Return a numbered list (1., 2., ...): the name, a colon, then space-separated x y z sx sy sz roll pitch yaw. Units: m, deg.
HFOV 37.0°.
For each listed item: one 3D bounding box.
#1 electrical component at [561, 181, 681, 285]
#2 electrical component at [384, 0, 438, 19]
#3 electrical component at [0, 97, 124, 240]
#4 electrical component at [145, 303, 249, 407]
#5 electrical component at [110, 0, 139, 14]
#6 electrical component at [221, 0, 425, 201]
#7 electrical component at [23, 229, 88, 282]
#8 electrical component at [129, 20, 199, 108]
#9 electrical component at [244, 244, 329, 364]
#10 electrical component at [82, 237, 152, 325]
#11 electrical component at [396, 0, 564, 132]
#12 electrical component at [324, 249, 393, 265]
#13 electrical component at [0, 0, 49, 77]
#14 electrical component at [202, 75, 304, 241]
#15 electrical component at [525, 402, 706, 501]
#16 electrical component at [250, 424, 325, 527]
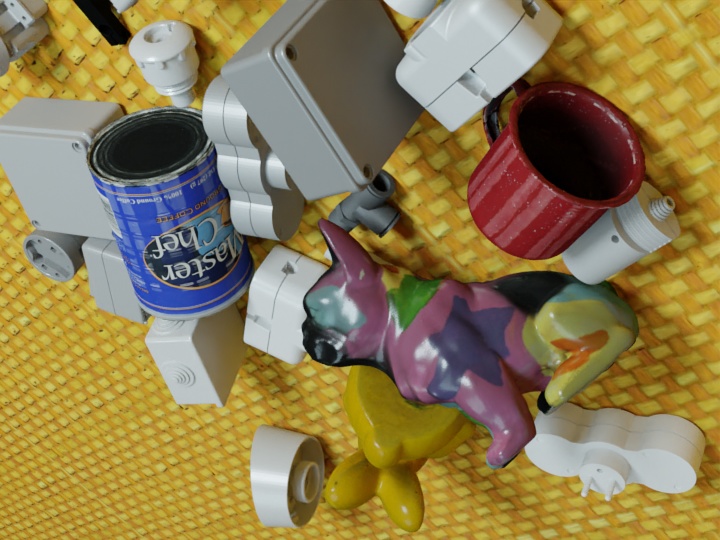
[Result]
1. electrical component: 0.176 -0.026 0.713 0.043 0.043 0.081 41 139 -10
2. electrical component: 0.043 -0.187 0.639 0.044 0.044 0.065 39 135 -8
3. electrical component: -0.240 -0.086 0.908 0.109 0.056 0.108 8 134 26
4. electrical component: -0.145 0.063 0.966 0.048 0.099 0.099 -3 129 18
5. electrical component: -0.143 -0.216 0.684 0.061 0.096 0.061 45 138 -14
6. electrical component: -0.018 -0.119 0.693 0.056 0.108 0.108 -10 125 42
7. electrical component: -0.276 -0.025 0.998 0.055 0.047 0.055 17 137 17
8. electrical component: -0.139 -0.148 0.791 0.048 0.048 0.062 11 142 23
9. electrical component: -0.058 0.032 0.912 0.059 0.053 0.095 24 139 10
10. electrical component: -0.207 -0.001 0.967 0.061 0.061 0.096 18 138 17
11. electrical component: 0.069 -0.138 0.661 0.059 0.053 0.095 41 139 -10
12. electrical component: 0.000 0.000 0.859 0.061 0.035 0.035 32 140 5
13. electrical component: -0.286 -0.184 0.838 0.078 0.057 0.058 -19 118 43
14. electrical component: -0.063 -0.080 0.804 0.074 0.052 0.138 10 135 23
15. electrical component: 0.197 0.153 0.856 0.138 0.073 0.052 4 132 30
16. electrical component: -0.076 0.206 1.068 0.064 0.099 0.099 4 132 21
